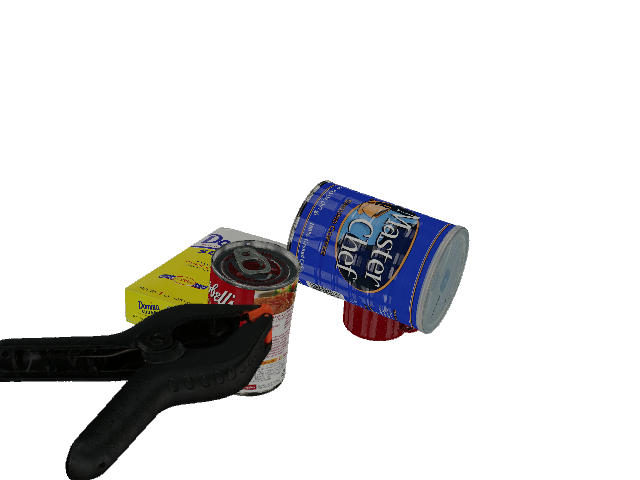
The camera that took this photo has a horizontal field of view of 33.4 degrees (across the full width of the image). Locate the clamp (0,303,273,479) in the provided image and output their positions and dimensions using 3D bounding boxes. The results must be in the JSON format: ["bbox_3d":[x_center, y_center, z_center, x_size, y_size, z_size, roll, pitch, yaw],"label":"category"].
[{"bbox_3d":[-0.094,0.078,0.606,0.171,0.039,0.120,-14,40,-26],"label":"clamp"}]

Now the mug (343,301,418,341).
[{"bbox_3d":[0.080,0.073,1.298,0.117,0.081,0.093,23,32,33],"label":"mug"}]

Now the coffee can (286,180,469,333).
[{"bbox_3d":[0.053,0.014,0.986,0.140,0.103,0.102,20,7,21],"label":"coffee can"}]

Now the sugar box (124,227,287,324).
[{"bbox_3d":[-0.114,0.042,1.117,0.093,0.048,0.176,15,31,24],"label":"sugar box"}]

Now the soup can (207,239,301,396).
[{"bbox_3d":[-0.054,0.060,0.821,0.068,0.102,0.068,6,30,-4],"label":"soup can"}]
